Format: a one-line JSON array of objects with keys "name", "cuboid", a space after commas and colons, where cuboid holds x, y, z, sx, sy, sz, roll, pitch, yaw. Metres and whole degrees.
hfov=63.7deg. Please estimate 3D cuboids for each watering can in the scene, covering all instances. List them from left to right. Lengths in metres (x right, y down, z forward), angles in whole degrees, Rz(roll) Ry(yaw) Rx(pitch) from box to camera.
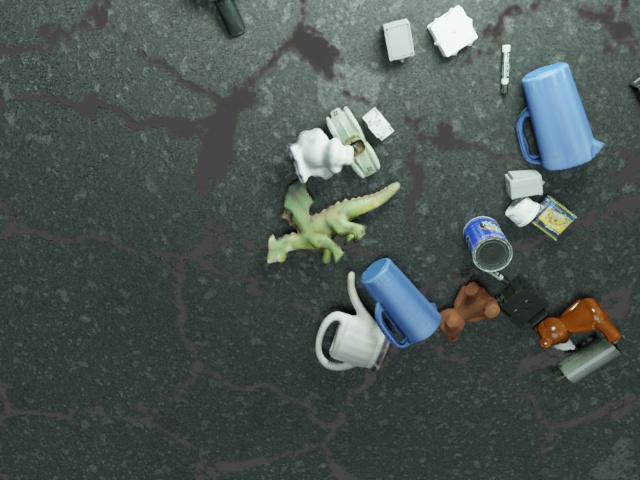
[{"name": "watering can", "cuboid": [0.117, 0.268, 1.547, 0.224, 0.106, 0.341, 19, 114, -4]}]

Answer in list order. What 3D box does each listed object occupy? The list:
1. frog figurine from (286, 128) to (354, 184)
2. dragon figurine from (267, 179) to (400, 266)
[{"name": "frog figurine", "cuboid": [0.009, -0.227, 1.345, 0.159, 0.123, 0.137, -15, 94, 12]}, {"name": "dragon figurine", "cuboid": [0.004, -0.072, 1.429, 0.242, 0.123, 0.407, 40, 101, -3]}]
